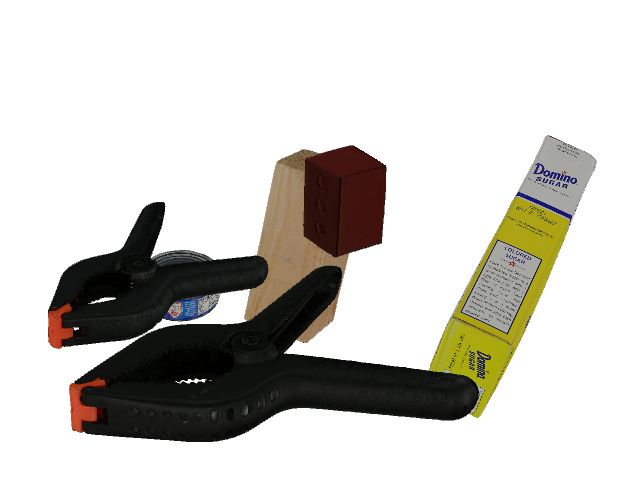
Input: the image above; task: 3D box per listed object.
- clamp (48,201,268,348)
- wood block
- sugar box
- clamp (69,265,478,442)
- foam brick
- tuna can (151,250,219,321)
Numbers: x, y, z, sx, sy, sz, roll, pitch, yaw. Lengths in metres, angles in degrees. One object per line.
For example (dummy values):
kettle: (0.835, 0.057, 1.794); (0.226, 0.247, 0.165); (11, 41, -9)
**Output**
clamp: (-0.136, 0.023, 0.780); (0.120, 0.039, 0.171); (29, 36, 37)
wood block: (-0.018, 0.005, 1.298); (0.090, 0.206, 0.090); (19, 22, 17)
sugar box: (0.129, 0.022, 0.708); (0.048, 0.176, 0.093); (27, -35, 12)
clamp: (-0.039, 0.066, 0.604); (0.209, 0.036, 0.165); (-7, 26, -20)
foam brick: (0.021, -0.034, 0.927); (0.051, 0.078, 0.053); (-15, 31, -30)
tuna can: (-0.151, 0.048, 1.148); (0.086, 0.034, 0.086); (3, 35, -2)
